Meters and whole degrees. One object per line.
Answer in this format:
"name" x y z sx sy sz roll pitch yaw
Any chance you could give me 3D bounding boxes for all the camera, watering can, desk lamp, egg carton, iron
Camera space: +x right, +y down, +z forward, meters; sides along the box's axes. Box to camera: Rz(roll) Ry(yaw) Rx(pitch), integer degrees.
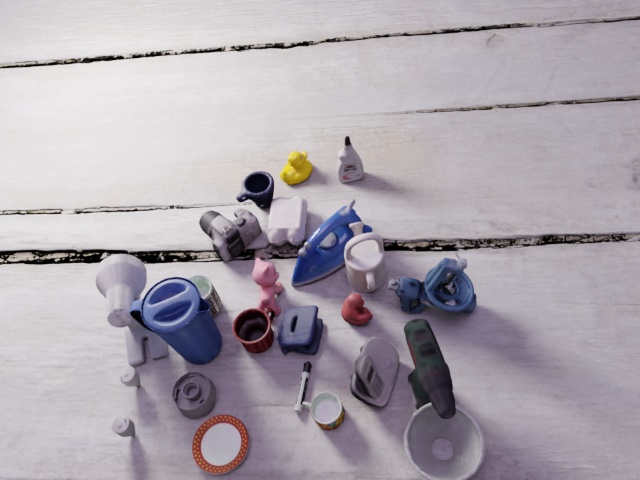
"camera" -0.256 -0.039 1.561 0.136 0.101 0.143 38 69 27
"watering can" 0.106 0.036 1.409 0.101 0.194 0.172 -31 59 -12
"desk lamp" -0.457 0.166 1.388 0.118 0.214 0.203 -18 57 -4
"egg carton" -0.088 -0.053 1.567 0.107 0.069 0.150 -1 57 7
"iron" 0.014 0.005 1.473 0.259 0.142 0.118 -41 61 -18

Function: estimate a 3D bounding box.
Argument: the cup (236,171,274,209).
"cup" -0.176 -0.125 1.610 0.118 0.095 0.091 -36 60 -15

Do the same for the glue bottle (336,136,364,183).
"glue bottle" 0.080 -0.229 1.596 0.078 0.173 0.037 -13 57 -1

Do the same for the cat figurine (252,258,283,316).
"cat figurine" -0.136 0.112 1.438 0.067 0.118 0.128 -3 57 6

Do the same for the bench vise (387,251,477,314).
"bench vise" 0.264 0.110 1.325 0.207 0.220 0.121 -11 57 0

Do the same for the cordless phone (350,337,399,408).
"cordless phone" 0.118 0.274 1.260 0.094 0.185 0.148 11 60 15

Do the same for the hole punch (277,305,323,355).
"hole punch" -0.051 0.215 1.377 0.101 0.091 0.108 5 58 11

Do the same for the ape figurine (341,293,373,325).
"ape figurine" 0.087 0.162 1.392 0.076 0.092 0.077 -10 57 1

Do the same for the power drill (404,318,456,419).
"power drill" 0.234 0.293 1.219 0.075 0.209 0.229 -14 57 -1

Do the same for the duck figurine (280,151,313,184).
"duck figurine" -0.073 -0.218 1.661 0.105 0.086 0.077 -35 60 -15

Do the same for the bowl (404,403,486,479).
"bowl" 0.259 0.433 1.205 0.167 0.075 0.167 -3 57 5
